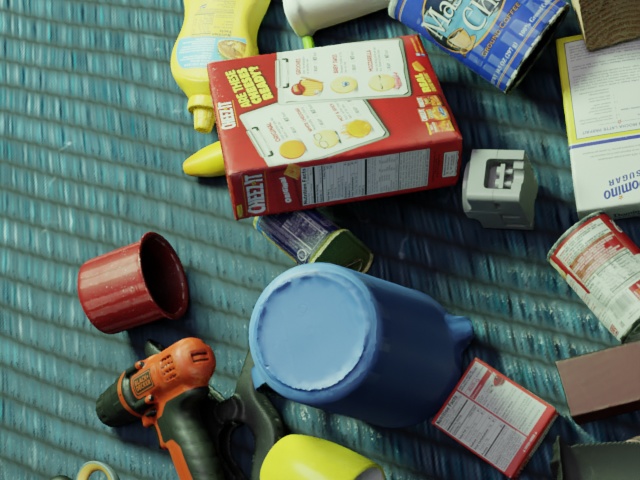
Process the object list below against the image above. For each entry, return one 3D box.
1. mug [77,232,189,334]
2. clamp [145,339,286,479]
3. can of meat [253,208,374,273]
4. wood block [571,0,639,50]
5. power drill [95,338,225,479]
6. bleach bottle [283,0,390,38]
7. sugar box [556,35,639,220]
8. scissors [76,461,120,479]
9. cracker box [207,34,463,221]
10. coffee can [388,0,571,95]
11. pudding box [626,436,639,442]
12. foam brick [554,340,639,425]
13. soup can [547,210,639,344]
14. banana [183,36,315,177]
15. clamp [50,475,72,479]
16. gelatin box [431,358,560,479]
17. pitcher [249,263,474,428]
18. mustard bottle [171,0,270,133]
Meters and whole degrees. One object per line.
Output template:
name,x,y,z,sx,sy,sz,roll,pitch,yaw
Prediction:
mug,-0.191,0.040,1.096,0.082,0.093,0.117,-19,37,18
clamp,-0.093,0.164,1.039,0.165,0.036,0.210,-16,72,24
can of meat,-0.007,0.001,1.026,0.084,0.102,0.057,39,90,28
wood block,0.266,-0.291,1.000,0.090,0.090,0.206,-15,54,14
power drill,-0.144,0.203,1.011,0.185,0.057,0.188,-34,70,45
bleach bottle,0.085,-0.290,1.109,0.251,0.068,0.102,-12,70,14
sugar box,0.275,-0.108,0.989,0.093,0.048,0.176,-7,73,16
scissors,-0.180,0.278,1.003,0.202,0.016,0.096,19,79,29
cracker box,0.010,-0.109,1.011,0.213,0.072,0.164,-10,47,-5
coffee can,0.151,-0.220,1.018,0.140,0.103,0.103,36,88,9
pudding box,0.271,0.213,0.889,0.113,0.039,0.090,-25,67,11
foam brick,0.249,0.123,0.919,0.078,0.053,0.051,-17,68,14
soup can,0.258,0.033,0.936,0.068,0.068,0.102,-39,65,4
banana,-0.057,-0.124,1.123,0.198,0.037,0.070,-45,51,1
clamp,-0.215,0.296,1.042,0.172,0.039,0.120,2,77,19
gelatin box,0.156,0.159,0.954,0.089,0.030,0.073,33,87,26
pitcher,0.023,0.094,0.906,0.145,0.242,0.149,28,90,23
mustard bottle,-0.111,-0.207,1.155,0.096,0.058,0.191,4,74,16
